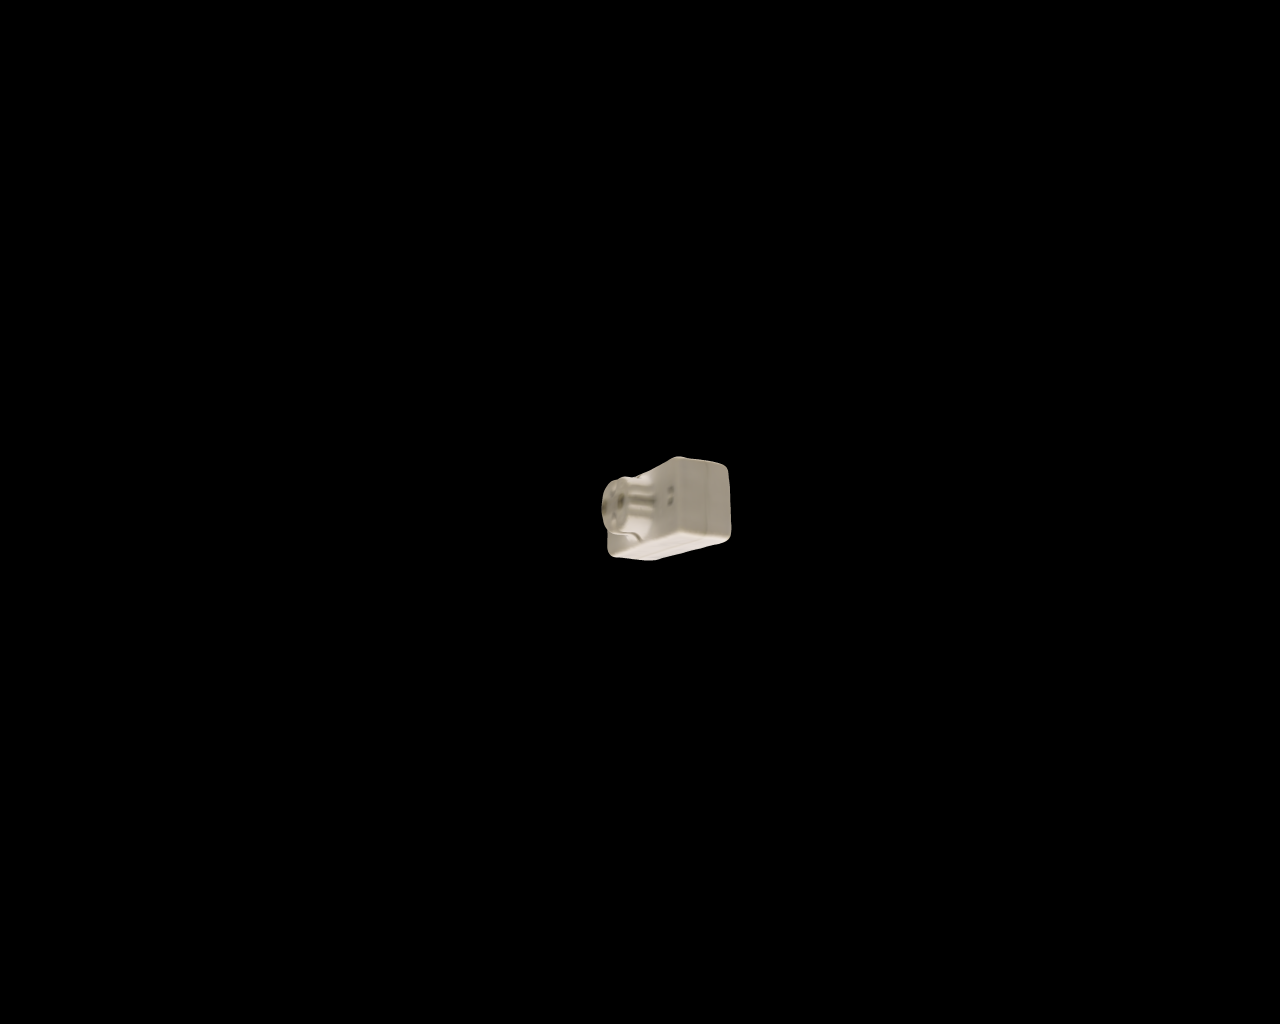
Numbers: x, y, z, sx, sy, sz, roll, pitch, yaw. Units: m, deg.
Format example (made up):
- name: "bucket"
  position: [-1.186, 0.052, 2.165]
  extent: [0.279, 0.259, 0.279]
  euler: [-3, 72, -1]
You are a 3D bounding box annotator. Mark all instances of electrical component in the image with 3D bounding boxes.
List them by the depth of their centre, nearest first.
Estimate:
- name: "electrical component"
  position: [0.001, -0.003, 0.650]
  extent: [0.076, 0.047, 0.083]
  euler: [8, -16, -31]
